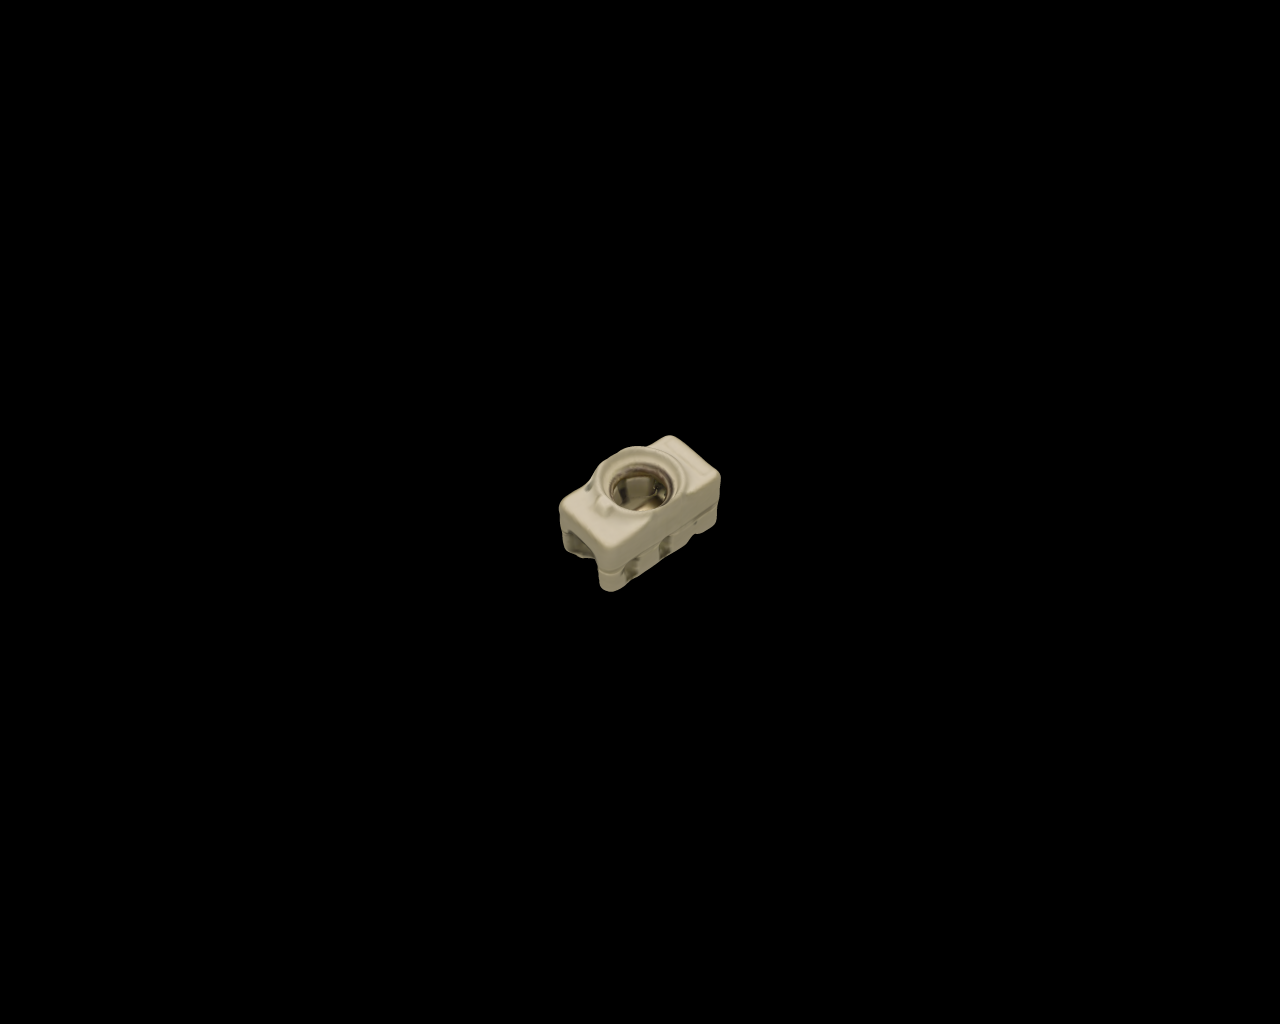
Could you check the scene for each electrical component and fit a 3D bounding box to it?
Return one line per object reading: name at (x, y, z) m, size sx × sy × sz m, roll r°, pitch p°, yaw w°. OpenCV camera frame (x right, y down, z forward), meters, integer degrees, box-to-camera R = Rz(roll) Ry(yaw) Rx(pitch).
electrical component at (0.001, -0.003, 0.650) m, size 0.090 × 0.055 × 0.050 m, roll -33°, pitch 58°, yaw -24°
